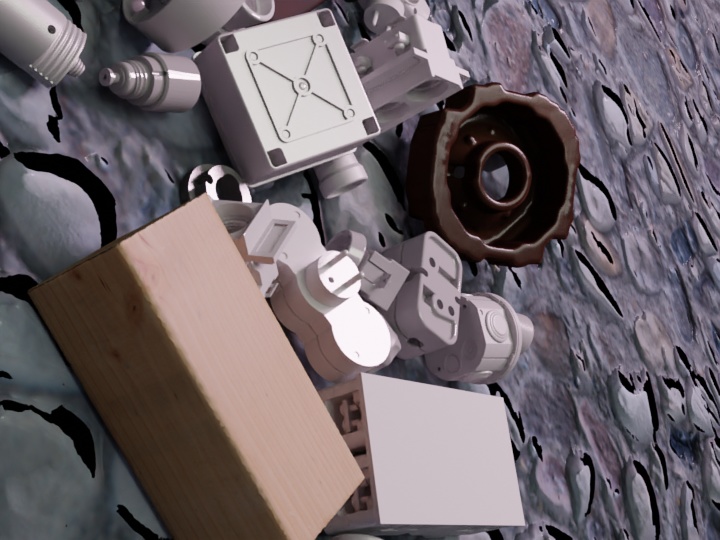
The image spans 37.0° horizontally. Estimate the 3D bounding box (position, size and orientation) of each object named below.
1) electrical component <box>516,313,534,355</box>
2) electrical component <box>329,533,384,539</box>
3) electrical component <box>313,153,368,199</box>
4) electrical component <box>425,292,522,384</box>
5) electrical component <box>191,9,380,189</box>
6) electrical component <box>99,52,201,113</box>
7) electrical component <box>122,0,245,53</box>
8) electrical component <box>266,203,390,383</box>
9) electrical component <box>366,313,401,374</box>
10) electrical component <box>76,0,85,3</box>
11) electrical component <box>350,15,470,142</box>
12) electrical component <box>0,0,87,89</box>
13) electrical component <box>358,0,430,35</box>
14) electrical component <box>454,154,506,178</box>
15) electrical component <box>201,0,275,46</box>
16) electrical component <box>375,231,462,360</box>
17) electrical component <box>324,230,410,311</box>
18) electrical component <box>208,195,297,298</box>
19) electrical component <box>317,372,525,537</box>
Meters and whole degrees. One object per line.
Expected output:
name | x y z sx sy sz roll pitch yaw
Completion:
electrical component | 0.129 0.053 1.004 0.055 0.045 0.045 31 49 -40
electrical component | -0.003 0.215 0.742 0.045 0.045 0.055 35 47 -38
electrical component | -0.021 -0.087 0.885 0.040 0.040 0.046 -20 83 -55
electrical component | 0.095 0.059 0.926 0.051 0.080 0.080 5 68 -46
electrical component | -0.056 -0.131 0.817 0.109 0.056 0.108 -23 91 -33
electrical component | -0.145 -0.130 0.740 0.078 0.040 0.040 -7 77 -54
electrical component | -0.124 -0.205 0.760 0.064 0.099 0.099 46 40 -37
electrical component | -0.025 0.010 0.773 0.138 0.074 0.052 54 44 0
electrical component | 0.000 0.047 0.836 0.062 0.043 0.043 54 37 -17
electrical component | -0.199 -0.216 0.716 0.065 0.044 0.044 39 44 -28
electrical component | 0.018 -0.157 0.901 0.079 0.121 0.063 9 62 -51
electrical component | -0.205 -0.148 0.667 0.081 0.043 0.043 39 44 -34
electrical component | 0.025 -0.252 1.029 0.077 0.044 0.079 43 43 -32
electrical component | 0.116 -0.115 1.068 0.045 0.055 0.045 29 51 -42
electrical component | -0.100 -0.200 0.825 0.045 0.055 0.045 29 50 -42
electrical component | 0.044 0.023 0.894 0.054 0.059 0.095 39 44 -35
electrical component | 0.000 0.000 0.853 0.055 0.066 0.048 35 81 -27
electrical component | -0.085 -0.012 0.730 0.042 0.081 0.063 -63 151 -46
electrical component | 0.044 0.147 0.826 0.186 0.060 0.105 16 60 -48
